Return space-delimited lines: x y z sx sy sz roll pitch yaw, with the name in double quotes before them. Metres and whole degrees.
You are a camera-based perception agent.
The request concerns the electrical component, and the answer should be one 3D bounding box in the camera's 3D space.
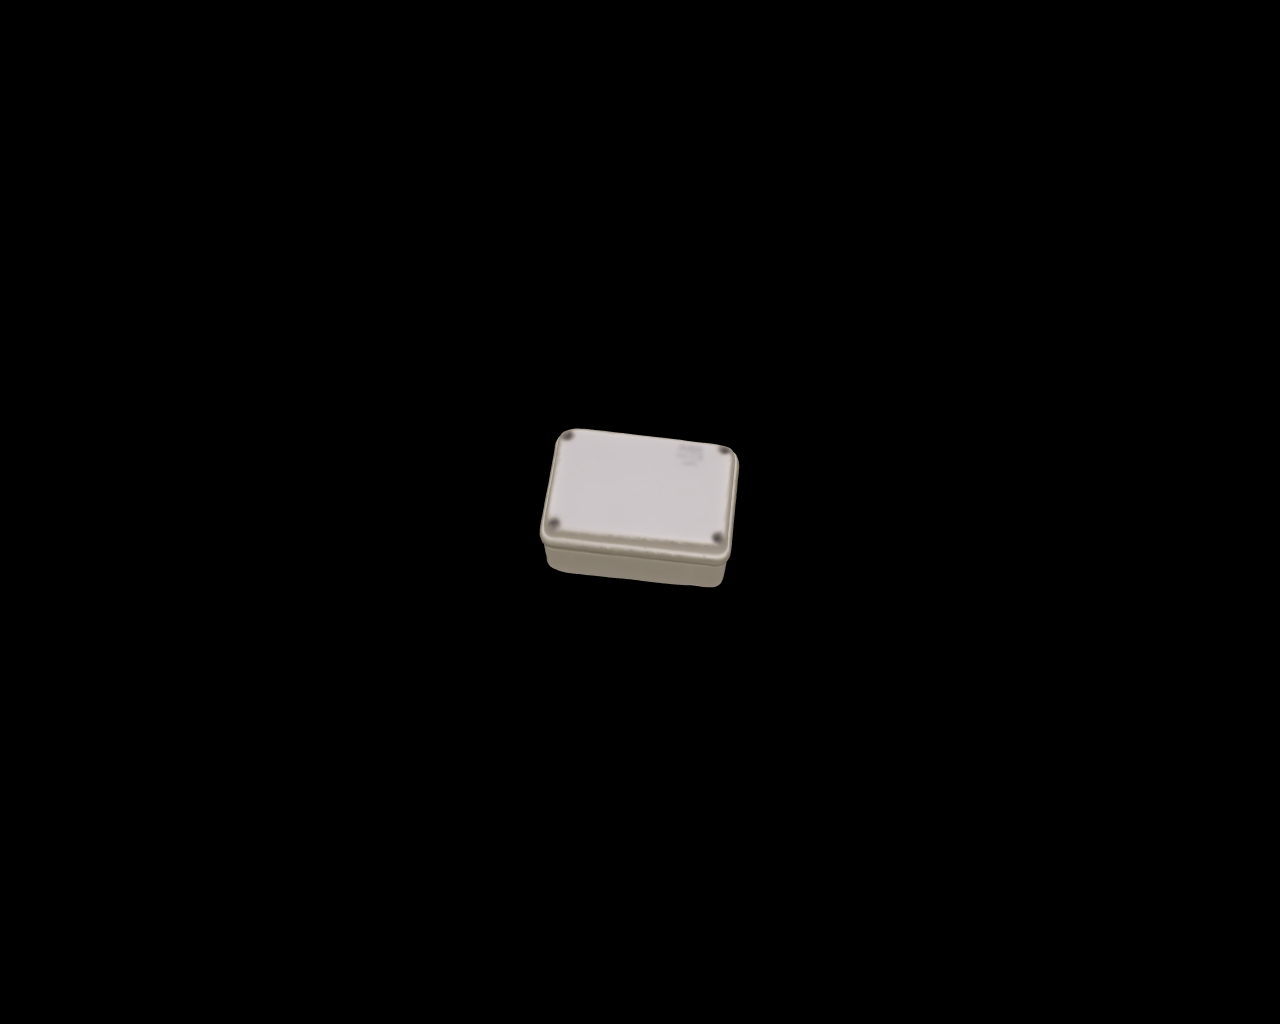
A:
"electrical component" 0.001 -0.003 0.650 0.113 0.078 0.057 6 -27 3
